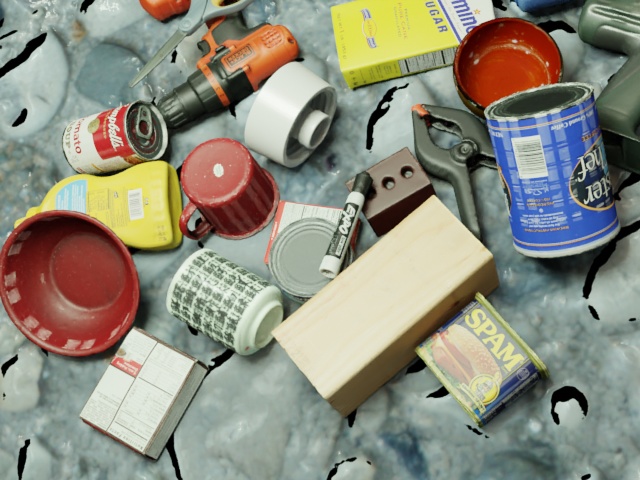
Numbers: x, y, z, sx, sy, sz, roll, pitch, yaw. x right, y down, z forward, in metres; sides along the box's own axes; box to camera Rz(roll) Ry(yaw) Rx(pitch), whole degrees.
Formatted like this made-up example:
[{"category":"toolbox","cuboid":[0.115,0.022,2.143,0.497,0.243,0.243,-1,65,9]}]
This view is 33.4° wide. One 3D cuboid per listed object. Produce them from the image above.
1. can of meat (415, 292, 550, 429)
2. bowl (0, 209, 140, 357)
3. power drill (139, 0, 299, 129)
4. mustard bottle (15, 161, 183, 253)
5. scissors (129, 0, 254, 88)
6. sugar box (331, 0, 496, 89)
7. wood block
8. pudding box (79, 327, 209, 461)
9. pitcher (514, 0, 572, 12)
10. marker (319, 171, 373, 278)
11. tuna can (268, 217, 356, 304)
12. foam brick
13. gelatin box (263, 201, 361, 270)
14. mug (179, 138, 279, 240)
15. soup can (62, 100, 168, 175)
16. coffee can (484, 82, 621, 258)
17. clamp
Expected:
[{"category":"can of meat","cuboid":[0.153,0.116,1.018,0.084,0.057,0.102,-40,63,0]},{"category":"bowl","cuboid":[-0.260,0.041,1.144,0.162,0.055,0.162,3,104,12]},{"category":"power drill","cuboid":[-0.141,-0.234,1.249,0.184,0.057,0.188,-31,66,-3]},{"category":"mustard bottle","cuboid":[-0.251,-0.027,1.189,0.192,0.058,0.096,-8,81,13]},{"category":"scissors","cuboid":[-0.155,-0.260,1.220,0.201,0.016,0.096,-35,65,-5]},{"category":"sugar box","cuboid":[0.106,-0.234,1.183,0.176,0.048,0.093,-14,65,11]},{"category":"wood block","cuboid":[0.067,0.067,1.043,0.206,0.090,0.090,-40,65,-3]},{"category":"pudding box","cuboid":[-0.182,0.158,1.105,0.090,0.039,0.113,25,78,23]},{"category":"pitcher","cuboid":[0.311,-0.324,1.111,0.243,0.149,0.145,-17,64,12]},{"category":"marker","cuboid":[0.027,-0.017,1.059,0.020,0.020,0.121,11,61,20]},{"category":"tuna can","cuboid":[-0.007,0.022,1.079,0.086,0.033,0.086,-4,68,9]},{"category":"foam brick","cuboid":[0.076,-0.050,1.111,0.078,0.051,0.053,-31,63,2]},{"category":"gelatin box","cuboid":[-0.007,0.001,1.125,0.089,0.030,0.073,8,70,16]},{"category":"mug","cuboid":[-0.108,-0.049,1.146,0.117,0.081,0.093,-45,64,-6]},{"category":"soup can","cuboid":[-0.231,-0.113,1.201,0.102,0.068,0.068,-10,64,33]},{"category":"coffee can","cuboid":[0.221,-0.067,1.011,0.103,0.102,0.140,-13,108,10]},{"category":"clamp","cuboid":[0.164,-0.088,1.111,0.120,0.039,0.171,-28,64,-10]}]
